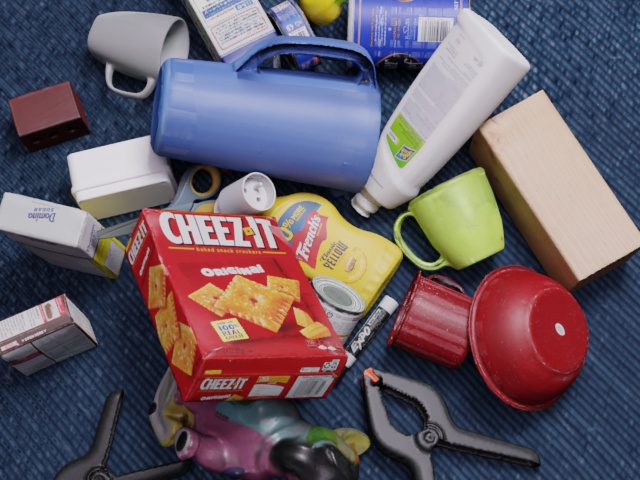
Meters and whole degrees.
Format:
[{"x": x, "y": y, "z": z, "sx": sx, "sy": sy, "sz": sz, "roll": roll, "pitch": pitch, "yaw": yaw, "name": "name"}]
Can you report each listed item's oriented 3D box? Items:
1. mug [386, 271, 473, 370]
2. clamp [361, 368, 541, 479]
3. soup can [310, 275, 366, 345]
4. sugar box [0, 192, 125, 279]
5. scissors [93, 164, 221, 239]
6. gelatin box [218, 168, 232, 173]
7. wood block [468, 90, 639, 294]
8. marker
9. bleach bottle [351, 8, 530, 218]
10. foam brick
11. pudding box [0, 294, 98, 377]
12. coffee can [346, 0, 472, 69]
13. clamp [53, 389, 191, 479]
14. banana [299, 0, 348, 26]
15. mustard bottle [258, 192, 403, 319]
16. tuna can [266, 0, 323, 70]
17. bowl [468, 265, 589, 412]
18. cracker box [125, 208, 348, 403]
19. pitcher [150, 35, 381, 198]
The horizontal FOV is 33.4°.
[{"x": 0.131, "y": 0.084, "z": 1.181, "sx": 0.081, "sy": 0.093, "sz": 0.117, "roll": 23, "pitch": 41, "yaw": 1, "name": "mug"}, {"x": 0.113, "y": 0.228, "z": 1.155, "sx": 0.210, "sy": 0.036, "sz": 0.164, "roll": 40, "pitch": 67, "yaw": 12, "name": "clamp"}, {"x": -0.003, "y": 0.098, "z": 1.159, "sx": 0.068, "sy": 0.068, "sz": 0.102, "roll": 33, "pitch": 112, "yaw": 9, "name": "soup can"}, {"x": -0.277, "y": -0.003, "z": 1.157, "sx": 0.093, "sy": 0.176, "sz": 0.048, "roll": 13, "pitch": 76, "yaw": 5, "name": "sugar box"}, {"x": -0.168, "y": -0.044, "z": 1.176, "sx": 0.016, "sy": 0.201, "sz": 0.096, "roll": -14, "pitch": 78, "yaw": 42, "name": "scissors"}, {"x": -0.123, "y": -0.132, "z": 1.264, "sx": 0.073, "sy": 0.030, "sz": 0.089, "roll": 22, "pitch": 76, "yaw": 7, "name": "gelatin box"}, {"x": 0.263, "y": -0.050, "z": 1.207, "sx": 0.090, "sy": 0.090, "sz": 0.206, "roll": -29, "pitch": 76, "yaw": -7, "name": "wood block"}, {"x": 0.046, "y": 0.115, "z": 1.202, "sx": 0.020, "sy": 0.020, "sz": 0.121, "roll": 37, "pitch": 78, "yaw": 9, "name": "marker"}, {"x": 0.119, "y": -0.131, "z": 1.200, "sx": 0.251, "sy": 0.068, "sz": 0.103, "roll": -50, "pitch": 47, "yaw": 21, "name": "bleach bottle"}, {"x": -0.320, "y": -0.145, "z": 1.259, "sx": 0.078, "sy": 0.053, "sz": 0.051, "roll": -19, "pitch": 76, "yaw": -4, "name": "foam brick"}, {"x": -0.300, "y": 0.105, "z": 1.162, "sx": 0.090, "sy": 0.113, "sz": 0.039, "roll": -24, "pitch": 74, "yaw": -6, "name": "pudding box"}, {"x": 0.102, "y": -0.252, "z": 1.255, "sx": 0.140, "sy": 0.103, "sz": 0.103, "roll": 2, "pitch": 75, "yaw": 1, "name": "coffee can"}, {"x": -0.239, "y": 0.249, "z": 1.161, "sx": 0.171, "sy": 0.039, "sz": 0.120, "roll": -36, "pitch": 77, "yaw": -8, "name": "clamp"}, {"x": 0.004, "y": -0.298, "z": 1.263, "sx": 0.070, "sy": 0.198, "sz": 0.037, "roll": -35, "pitch": 121, "yaw": 14, "name": "banana"}, {"x": -0.008, "y": 0.001, "z": 1.213, "sx": 0.192, "sy": 0.058, "sz": 0.096, "roll": 34, "pitch": 89, "yaw": 10, "name": "mustard bottle"}, {"x": -0.031, "y": -0.240, "z": 1.263, "sx": 0.033, "sy": 0.086, "sz": 0.086, "roll": -28, "pitch": 77, "yaw": -5, "name": "tuna can"}, {"x": 0.237, "y": 0.101, "z": 1.144, "sx": 0.161, "sy": 0.055, "sz": 0.162, "roll": 10, "pitch": 72, "yaw": -33, "name": "bowl"}, {"x": -0.087, "y": 0.062, "z": 1.080, "sx": 0.163, "sy": 0.072, "sz": 0.214, "roll": 4, "pitch": 41, "yaw": -33, "name": "cracker box"}, {"x": -0.058, "y": -0.141, "z": 1.177, "sx": 0.242, "sy": 0.145, "sz": 0.149, "roll": 7, "pitch": 79, "yaw": -14, "name": "pitcher"}]
